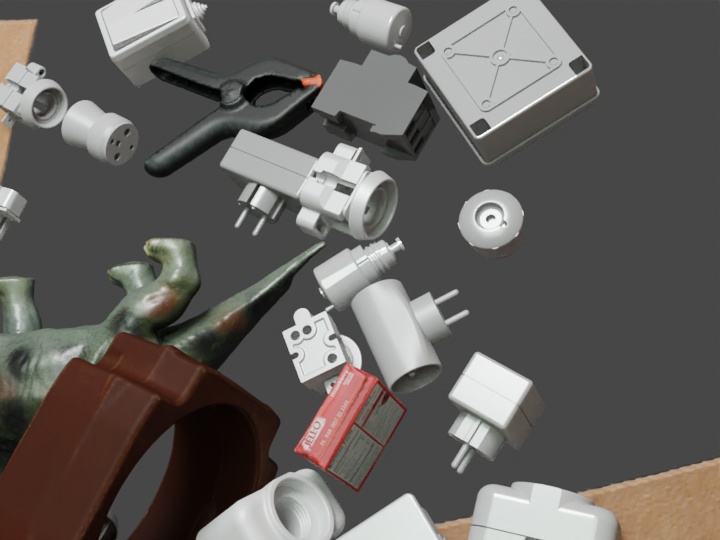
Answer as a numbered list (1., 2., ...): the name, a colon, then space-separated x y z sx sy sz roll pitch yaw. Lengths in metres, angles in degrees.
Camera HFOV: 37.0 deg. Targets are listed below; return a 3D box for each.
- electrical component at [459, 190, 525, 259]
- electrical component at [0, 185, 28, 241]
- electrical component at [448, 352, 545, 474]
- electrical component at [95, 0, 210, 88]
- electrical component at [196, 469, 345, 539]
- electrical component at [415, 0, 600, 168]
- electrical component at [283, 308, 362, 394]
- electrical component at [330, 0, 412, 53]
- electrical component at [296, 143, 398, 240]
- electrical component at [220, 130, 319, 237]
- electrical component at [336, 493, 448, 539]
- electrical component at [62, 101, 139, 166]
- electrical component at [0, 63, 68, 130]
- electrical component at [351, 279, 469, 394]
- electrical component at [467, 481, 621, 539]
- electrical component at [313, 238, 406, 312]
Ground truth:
1. electrical component: 0.103 -0.028 0.812 0.048 0.062 0.048 -7 66 15
2. electrical component: -0.348 -0.050 0.972 0.078 0.058 0.057 15 70 23
3. electrical component: 0.088 0.109 0.758 0.047 0.065 0.076 28 79 26
4. electrical component: -0.187 -0.225 0.990 0.096 0.061 0.061 -27 63 6
5. electrical component: -0.058 0.179 0.748 0.059 0.095 0.053 -41 75 32
6. electrical component: 0.117 -0.156 0.864 0.109 0.056 0.108 -32 62 3
7. electrical component: -0.026 0.067 0.818 0.048 0.055 0.066 -26 63 6
8. electrical component: 0.009 -0.216 0.934 0.078 0.040 0.040 25 78 26
9. electrical component: -0.007 -0.057 0.864 0.057 0.058 0.078 22 76 28
10. electrical component: -0.077 -0.063 0.894 0.083 0.047 0.075 24 77 25
11. electrical component: 0.026 0.217 0.742 0.100 0.048 0.099 -34 62 2
12. electrical component: -0.235 -0.123 0.972 0.055 0.045 0.045 27 79 25
13. electrical component: -0.309 -0.160 1.013 0.055 0.048 0.066 26 78 33
14. electrical component: 0.043 0.042 0.812 0.079 0.044 0.077 -28 63 5
15. electrical component: 0.124 0.179 0.723 0.095 0.053 0.059 9 71 21
16. electrical component: 0.000 0.000 0.846 0.078 0.040 0.040 -32 62 3
